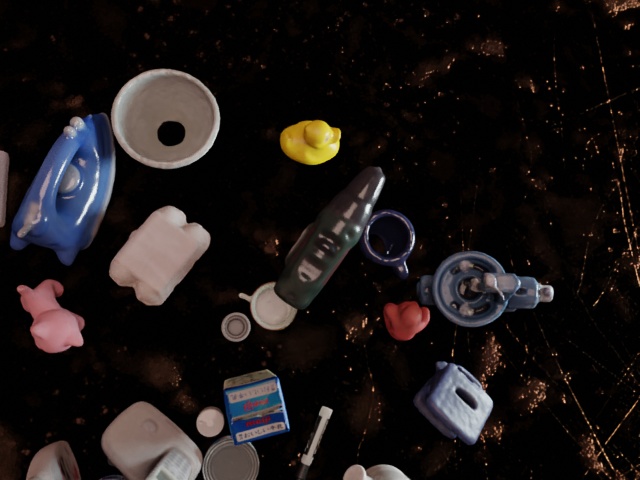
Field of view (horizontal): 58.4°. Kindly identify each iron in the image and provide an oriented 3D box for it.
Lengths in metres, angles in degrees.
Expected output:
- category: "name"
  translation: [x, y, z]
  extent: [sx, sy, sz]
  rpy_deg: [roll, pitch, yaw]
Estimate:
- category: "iron"
  translation: [-0.386, -0.100, 0.866]
  extent: [0.119, 0.141, 0.258]
  rpy_deg: [17, 78, -6]

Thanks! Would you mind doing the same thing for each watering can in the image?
- category: "watering can"
  translation: [0.106, 0.398, 0.835]
  extent: [0.173, 0.194, 0.101]
  rpy_deg: [19, 78, -5]

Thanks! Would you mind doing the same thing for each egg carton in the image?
- category: "egg carton"
  translation: [-0.252, 0.023, 0.904]
  extent: [0.107, 0.069, 0.150]
  rpy_deg: [37, 77, -2]

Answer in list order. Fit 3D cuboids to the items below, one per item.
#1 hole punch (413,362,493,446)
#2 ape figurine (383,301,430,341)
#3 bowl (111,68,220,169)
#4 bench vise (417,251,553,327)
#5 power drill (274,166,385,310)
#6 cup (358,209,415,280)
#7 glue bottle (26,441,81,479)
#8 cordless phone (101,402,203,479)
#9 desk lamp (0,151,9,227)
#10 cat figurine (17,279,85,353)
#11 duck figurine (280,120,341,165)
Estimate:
- category: "hole punch"
  translation: [0.221, 0.261, 0.929]
  extent: [0.108, 0.091, 0.101]
  rpy_deg: [43, 77, 0]
- category: "ape figurine"
  translation: [0.144, 0.127, 0.939]
  extent: [0.078, 0.092, 0.076]
  rpy_deg: [27, 78, -3]
- category: "bowl"
  translation: [-0.248, -0.188, 0.937]
  extent: [0.167, 0.074, 0.167]
  rpy_deg: [2, 80, -9]
- category: "bench vise"
  translation: [0.278, 0.066, 0.905]
  extent: [0.207, 0.219, 0.121]
  rpy_deg: [-14, 83, -11]
- category: "power drill"
  translation: [0.008, 0.003, 0.878]
  extent: [0.075, 0.208, 0.230]
  rpy_deg: [33, 77, -2]
- category: "cup"
  translation: [0.108, 0.014, 0.950]
  extent: [0.092, 0.095, 0.118]
  rpy_deg: [-24, 85, -12]
- category: "glue bottle"
  translation: [-0.372, 0.326, 0.781]
  extent: [0.037, 0.173, 0.078]
  rpy_deg: [-25, 85, -12]
- category: "cordless phone"
  translation: [-0.241, 0.307, 0.799]
  extent: [0.147, 0.185, 0.094]
  rpy_deg: [41, 77, 0]
- category: "desk lamp"
  translation: [-0.534, -0.057, 0.798]
  extent: [0.118, 0.213, 0.203]
  rpy_deg: [0, 81, -9]
- category: "cat figurine"
  translation: [-0.398, 0.116, 0.840]
  extent: [0.067, 0.117, 0.128]
  rpy_deg: [-37, 88, -13]
- category: "duck figurine"
  translation: [-0.014, -0.174, 0.967]
  extent: [0.104, 0.086, 0.077]
  rpy_deg: [2, 80, -9]
